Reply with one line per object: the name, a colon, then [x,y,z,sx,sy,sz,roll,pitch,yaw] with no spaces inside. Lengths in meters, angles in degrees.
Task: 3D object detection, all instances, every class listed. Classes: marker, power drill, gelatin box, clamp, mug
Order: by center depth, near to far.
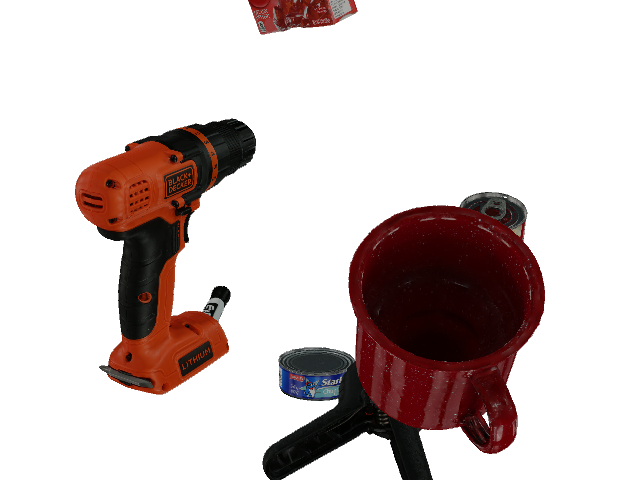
mug: [0.064,0.052,0.530,0.093,0.117,0.081,-21,-32,-14]
clamp: [0.051,0.127,0.759,0.120,0.039,0.171,19,41,25]
gelatin box: [-0.022,-0.191,0.776,0.030,0.073,0.089,-35,26,-33]
power drill: [-0.109,0.008,0.814,0.057,0.188,0.184,12,24,30]
marker: [-0.105,0.075,1.007,0.020,0.020,0.121,0,23,9]

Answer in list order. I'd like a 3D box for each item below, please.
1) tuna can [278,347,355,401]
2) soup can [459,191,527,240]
tuna can: [-0.005,0.149,1.194,0.086,0.034,0.086,1,13,0]
soup can: [0.174,0.011,1.097,0.068,0.102,0.068,-1,36,1]
